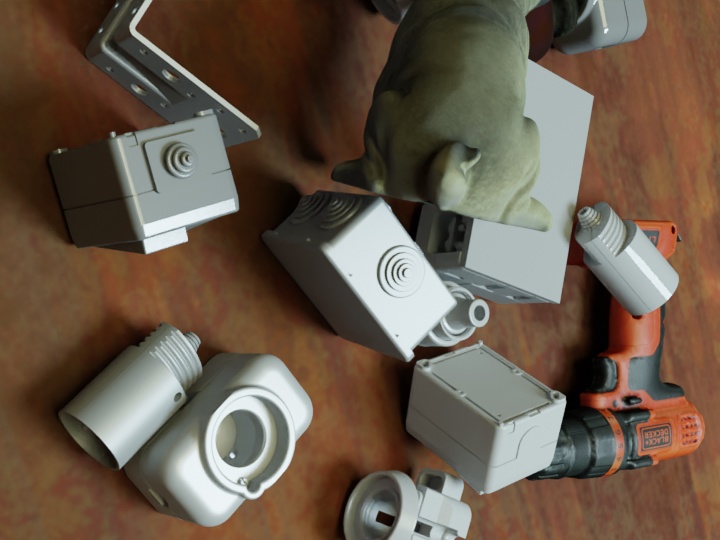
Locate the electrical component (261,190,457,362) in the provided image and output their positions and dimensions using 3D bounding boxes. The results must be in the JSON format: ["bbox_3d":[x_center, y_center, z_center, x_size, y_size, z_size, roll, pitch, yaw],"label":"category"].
[{"bbox_3d":[0.000,0.000,0.633,0.048,0.100,0.099,-44,113,-16],"label":"electrical component"}]

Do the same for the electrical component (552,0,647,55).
[{"bbox_3d":[0.167,-0.211,0.797,0.059,0.054,0.095,-18,98,-36],"label":"electrical component"}]

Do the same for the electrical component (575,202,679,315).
[{"bbox_3d":[0.176,-0.012,0.732,0.081,0.043,0.043,46,62,-20],"label":"electrical component"}]

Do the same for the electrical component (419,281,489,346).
[{"bbox_3d":[0.056,0.028,0.694,0.043,0.062,0.043,2,86,-37],"label":"electrical component"}]

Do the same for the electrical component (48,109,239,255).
[{"bbox_3d":[-0.108,-0.043,0.554,0.062,0.096,0.061,-21,100,-37],"label":"electrical component"}]

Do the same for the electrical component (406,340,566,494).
[{"bbox_3d":[0.075,0.093,0.695,0.062,0.096,0.061,-15,124,-36],"label":"electrical component"}]

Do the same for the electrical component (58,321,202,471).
[{"bbox_3d":[-0.116,0.063,0.575,0.081,0.043,0.043,-47,114,-29],"label":"electrical component"}]

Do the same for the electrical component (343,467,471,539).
[{"bbox_3d":[0.027,0.158,0.669,0.057,0.058,0.078,29,71,-35],"label":"electrical component"}]

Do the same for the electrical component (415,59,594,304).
[{"bbox_3d":[0.095,-0.060,0.729,0.089,0.062,0.150,20,76,-35],"label":"electrical component"}]

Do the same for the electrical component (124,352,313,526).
[{"bbox_3d":[-0.075,0.092,0.594,0.095,0.059,0.053,-47,114,-29],"label":"electrical component"}]

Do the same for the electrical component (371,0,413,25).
[{"bbox_3d":[0.036,-0.190,0.694,0.055,0.066,0.048,-36,103,-12],"label":"electrical component"}]
